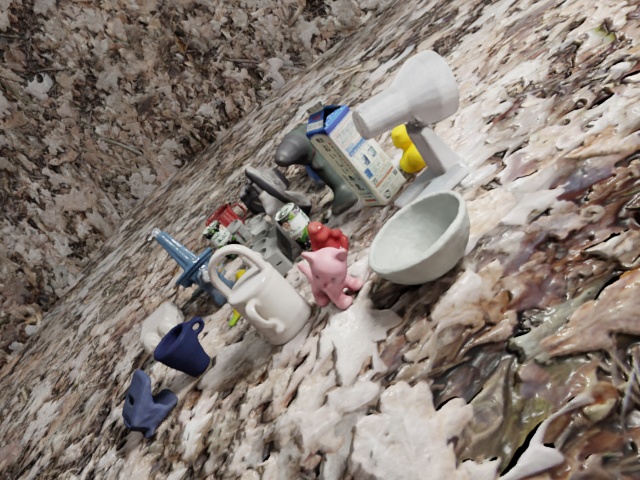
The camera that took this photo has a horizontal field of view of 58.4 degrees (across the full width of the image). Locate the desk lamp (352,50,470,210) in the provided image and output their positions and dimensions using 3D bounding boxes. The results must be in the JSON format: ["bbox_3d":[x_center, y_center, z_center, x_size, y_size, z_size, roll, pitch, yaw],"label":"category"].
[{"bbox_3d":[0.166,-0.185,0.987,0.203,0.214,0.117,-45,22,-6],"label":"desk lamp"}]

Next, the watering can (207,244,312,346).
[{"bbox_3d":[-0.115,0.084,1.002,0.101,0.194,0.172,-45,22,-6],"label":"watering can"}]

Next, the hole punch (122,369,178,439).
[{"bbox_3d":[-0.345,0.316,1.110,0.101,0.091,0.108,-52,23,-21],"label":"hole punch"}]

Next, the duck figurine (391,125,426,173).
[{"bbox_3d":[0.177,-0.191,1.154,0.077,0.086,0.104,-33,24,24],"label":"duck figurine"}]

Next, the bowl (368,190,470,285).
[{"bbox_3d":[0.155,0.009,0.835,0.167,0.075,0.167,-36,23,18],"label":"bowl"}]

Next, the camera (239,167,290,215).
[{"bbox_3d":[-0.176,-0.136,1.647,0.143,0.101,0.137,-32,24,26],"label":"camera"}]

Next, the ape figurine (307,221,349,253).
[{"bbox_3d":[0.010,0.004,1.074,0.078,0.092,0.076,-48,22,-13],"label":"ape figurine"}]

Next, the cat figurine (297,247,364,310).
[{"bbox_3d":[0.009,0.053,0.949,0.127,0.118,0.067,-7,42,56],"label":"cat figurine"}]

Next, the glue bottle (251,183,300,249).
[{"bbox_3d":[-0.090,-0.060,1.256,0.037,0.173,0.078,-36,23,18],"label":"glue bottle"}]

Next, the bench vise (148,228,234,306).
[{"bbox_3d":[-0.295,0.047,1.349,0.206,0.220,0.122,-12,37,53],"label":"bench vise"}]

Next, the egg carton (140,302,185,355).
[{"bbox_3d":[-0.380,0.215,1.389,0.107,0.069,0.150,-42,21,1],"label":"egg carton"}]

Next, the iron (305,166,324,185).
[{"bbox_3d":[-0.020,-0.241,1.514,0.119,0.142,0.257,-44,22,-3],"label":"iron"}]

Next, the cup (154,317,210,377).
[{"bbox_3d":[-0.256,0.216,1.137,0.118,0.095,0.091,-45,22,-4],"label":"cup"}]

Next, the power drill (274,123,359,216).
[{"bbox_3d":[-0.004,-0.158,1.241,0.075,0.209,0.229,-32,24,25],"label":"power drill"}]

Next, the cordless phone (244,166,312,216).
[{"bbox_3d":[-0.113,-0.123,1.396,0.094,0.185,0.147,-43,22,1],"label":"cordless phone"}]
